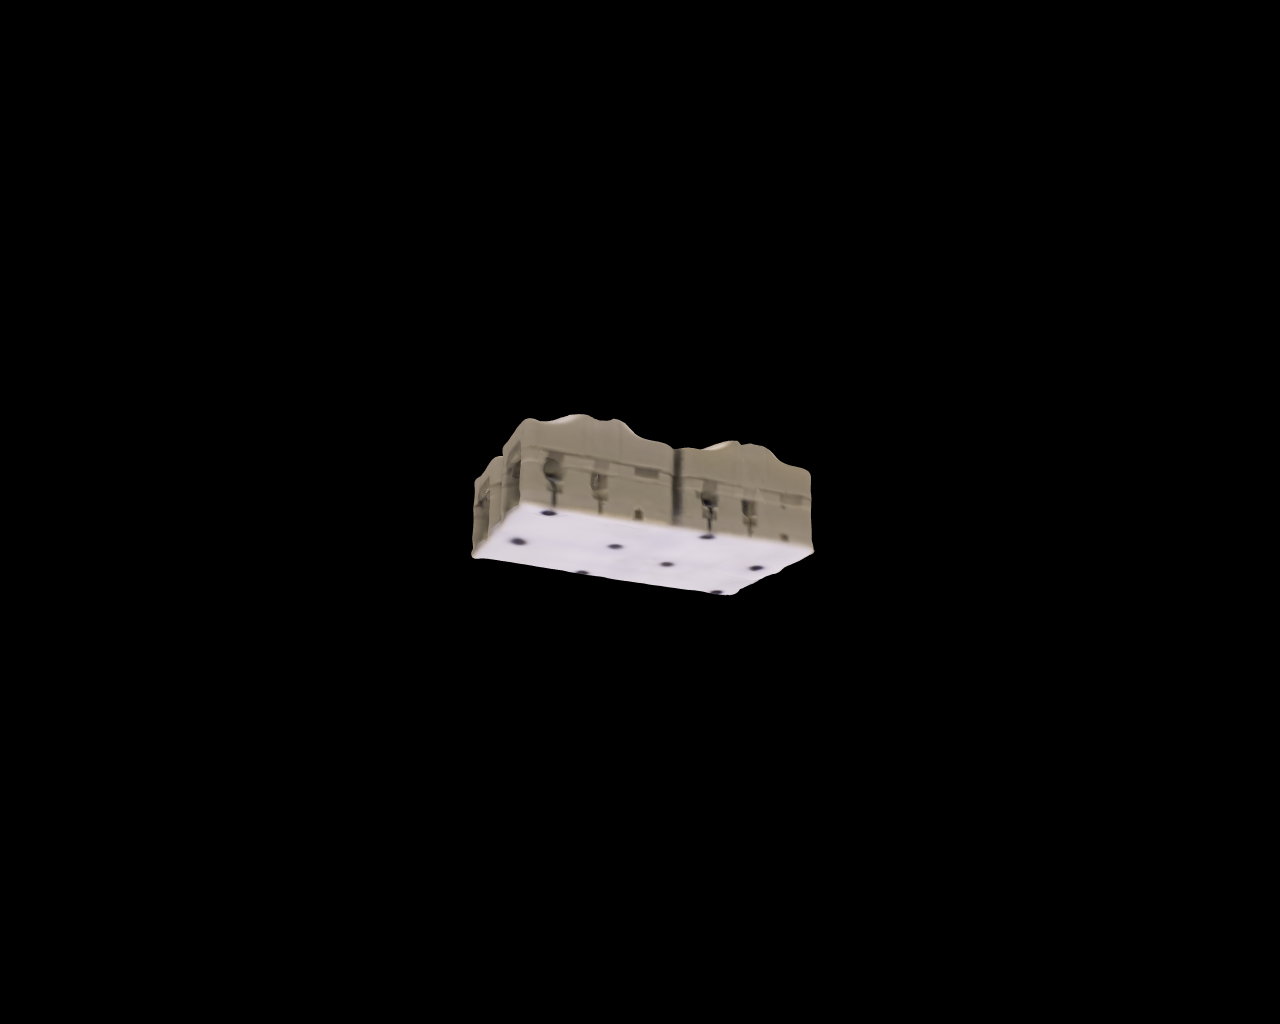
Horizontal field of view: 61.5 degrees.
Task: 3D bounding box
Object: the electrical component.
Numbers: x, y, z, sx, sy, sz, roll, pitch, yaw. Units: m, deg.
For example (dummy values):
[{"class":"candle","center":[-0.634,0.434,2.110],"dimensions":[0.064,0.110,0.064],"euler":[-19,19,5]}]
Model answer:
[{"class":"electrical component","center":[0.001,-0.003,0.650],"dimensions":[0.186,0.060,0.105],"euler":[9,-23,-22]}]
